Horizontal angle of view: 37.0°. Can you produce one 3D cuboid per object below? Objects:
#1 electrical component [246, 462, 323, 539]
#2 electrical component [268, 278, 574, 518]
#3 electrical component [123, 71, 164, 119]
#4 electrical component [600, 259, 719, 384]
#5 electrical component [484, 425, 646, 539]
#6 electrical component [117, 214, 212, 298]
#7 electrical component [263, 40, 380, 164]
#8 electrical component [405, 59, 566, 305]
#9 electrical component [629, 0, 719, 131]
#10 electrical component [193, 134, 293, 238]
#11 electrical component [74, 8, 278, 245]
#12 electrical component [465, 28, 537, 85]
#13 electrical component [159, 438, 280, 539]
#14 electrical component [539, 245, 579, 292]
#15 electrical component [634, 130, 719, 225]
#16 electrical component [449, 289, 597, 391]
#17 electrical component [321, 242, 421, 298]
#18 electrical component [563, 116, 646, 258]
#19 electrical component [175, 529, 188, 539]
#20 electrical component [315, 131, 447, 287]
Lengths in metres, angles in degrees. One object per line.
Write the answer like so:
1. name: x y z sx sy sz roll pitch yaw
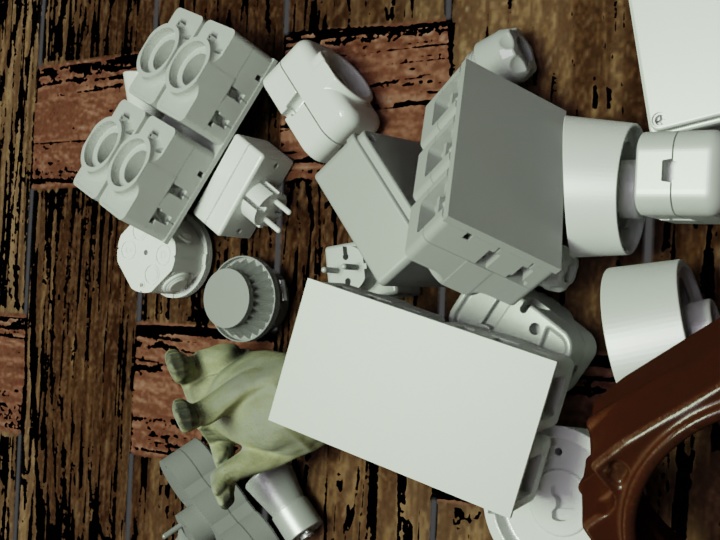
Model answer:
1. electrical component: -0.062 0.198 0.910 0.044 0.044 0.065 -45 69 23
2. electrical component: 0.042 0.083 0.747 0.186 0.060 0.105 18 95 25
3. electrical component: -0.205 -0.155 1.027 0.044 0.044 0.065 6 95 34
4. electrical component: 0.205 0.044 0.704 0.060 0.108 0.108 -14 79 26
5. electrical component: 0.149 0.162 0.759 0.108 0.060 0.108 -3 85 34
6. electrical component: -0.181 -0.015 0.995 0.080 0.051 0.080 -2 86 34
7. electrical component: -0.029 -0.143 0.901 0.059 0.054 0.095 -42 66 24
8. electrical component: 0.089 -0.060 0.753 0.061 0.089 0.150 -46 26 47
9. electrical component: 0.245 -0.149 0.716 0.109 0.056 0.108 -12 81 33
10. electrical component: -0.090 -0.062 0.940 0.076 0.047 0.083 40 108 26
11. electrical component: -0.169 -0.131 0.950 0.105 0.060 0.186 32 91 45
12. electrical component: 0.100 -0.155 0.822 0.062 0.043 0.043 -24 74 32
13. electrical component: -0.134 0.216 0.928 0.138 0.074 0.052 45 154 27
14. electrical component: 0.129 -0.008 0.798 0.061 0.035 0.035 23 100 35
15. electrical component: 0.224 -0.059 0.701 0.059 0.095 0.053 3 89 34
16. electrical component: 0.121 0.046 0.785 0.095 0.059 0.053 40 109 29
17. electrical component: 0.000 0.000 0.859 0.066 0.077 0.047 -9 83 33
18. electrical component: 0.163 -0.057 0.743 0.064 0.099 0.099 4 89 28
19. electrical component: -0.150 0.250 0.966 0.040 0.040 0.046 46 116 27
20. electrical component: 0.037 -0.044 0.818 0.056 0.109 0.108 -43 66 27
